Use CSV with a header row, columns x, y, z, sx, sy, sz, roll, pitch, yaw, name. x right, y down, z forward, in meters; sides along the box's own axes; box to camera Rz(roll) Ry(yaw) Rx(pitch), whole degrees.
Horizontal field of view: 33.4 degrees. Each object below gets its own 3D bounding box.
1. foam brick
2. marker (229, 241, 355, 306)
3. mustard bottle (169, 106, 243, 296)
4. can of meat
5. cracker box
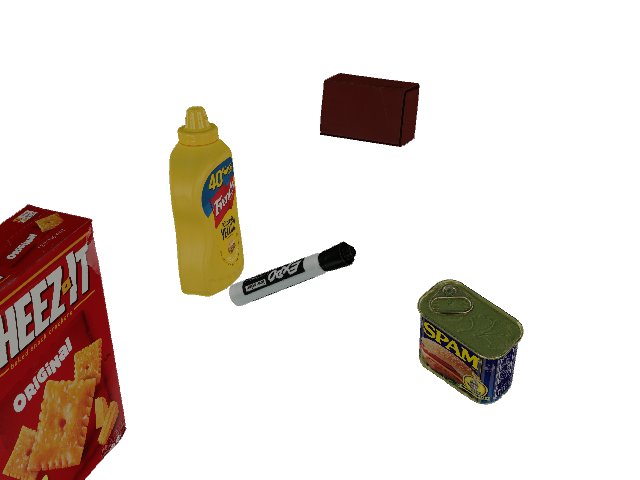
x,y,z,sx,sy,sz,roll,pitch,yaw,name
0.044,-0.118,0.960,0.078,0.051,0.053,11,18,18,foam brick
-0.022,0.027,0.843,0.121,0.020,0.020,-21,-12,33,marker
-0.120,-0.045,1.110,0.058,0.192,0.096,6,25,21,mustard bottle
0.142,0.101,1.035,0.102,0.084,0.057,35,58,30,can of meat
-0.227,0.106,0.812,0.072,0.214,0.164,11,33,21,cracker box
